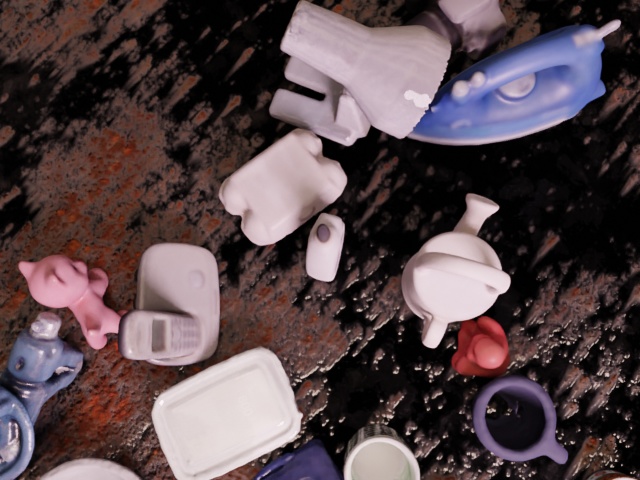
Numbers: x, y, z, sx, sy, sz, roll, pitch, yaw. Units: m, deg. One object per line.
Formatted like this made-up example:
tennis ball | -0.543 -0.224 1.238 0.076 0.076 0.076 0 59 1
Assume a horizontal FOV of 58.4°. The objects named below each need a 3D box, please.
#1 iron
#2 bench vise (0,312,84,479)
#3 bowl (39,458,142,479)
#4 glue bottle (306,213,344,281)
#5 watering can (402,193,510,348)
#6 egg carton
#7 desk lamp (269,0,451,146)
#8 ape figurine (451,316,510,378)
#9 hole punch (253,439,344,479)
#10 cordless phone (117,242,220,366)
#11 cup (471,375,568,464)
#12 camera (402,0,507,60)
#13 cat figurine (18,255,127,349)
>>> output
iron | 0.234 -0.196 0.709 0.258 0.141 0.118 -21 80 -2
bench vise | -0.367 0.175 0.622 0.121 0.220 0.207 8 81 3
bowl | -0.258 0.334 0.666 0.167 0.075 0.167 0 80 1
glue bottle | 0.006 0.002 0.665 0.037 0.173 0.078 13 81 4
watering can | 0.152 0.034 0.646 0.101 0.194 0.173 -1 80 2
egg carton | -0.046 -0.067 0.731 0.150 0.069 0.107 -38 82 -5
desk lamp | 0.035 -0.189 0.676 0.203 0.213 0.118 20 82 5
ape figurine | 0.194 0.132 0.680 0.078 0.092 0.076 -37 81 -4
hole punch | -0.023 0.297 0.658 0.108 0.091 0.101 -32 81 -4
cordless phone | -0.176 0.070 0.652 0.094 0.185 0.147 -5 80 1
cup | 0.225 0.209 0.665 0.117 0.095 0.092 38 83 7
camera | 0.153 -0.292 0.748 0.137 0.101 0.143 -34 81 -4
cat figurine | -0.297 0.069 0.689 0.067 0.118 0.128 -36 81 -4
